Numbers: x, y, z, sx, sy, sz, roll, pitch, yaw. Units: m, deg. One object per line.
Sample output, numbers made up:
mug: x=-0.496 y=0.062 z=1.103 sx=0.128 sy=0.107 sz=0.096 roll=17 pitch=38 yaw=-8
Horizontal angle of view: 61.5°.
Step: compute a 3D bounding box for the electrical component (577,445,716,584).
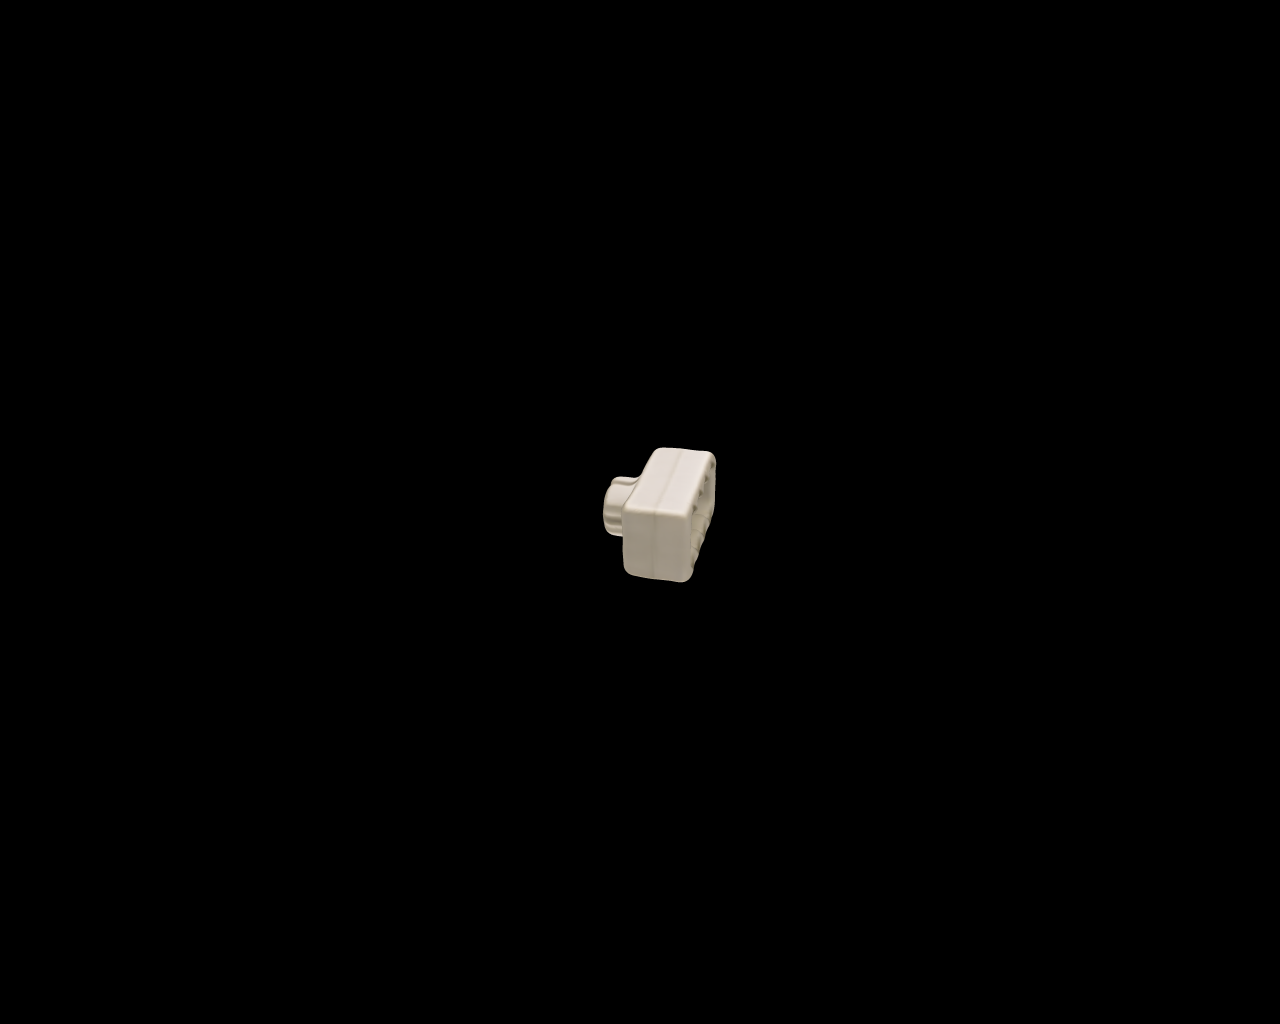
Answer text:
electrical component: x=0.001 y=-0.003 z=0.650 sx=0.076 sy=0.047 sz=0.083 roll=8 pitch=31 yaw=13
